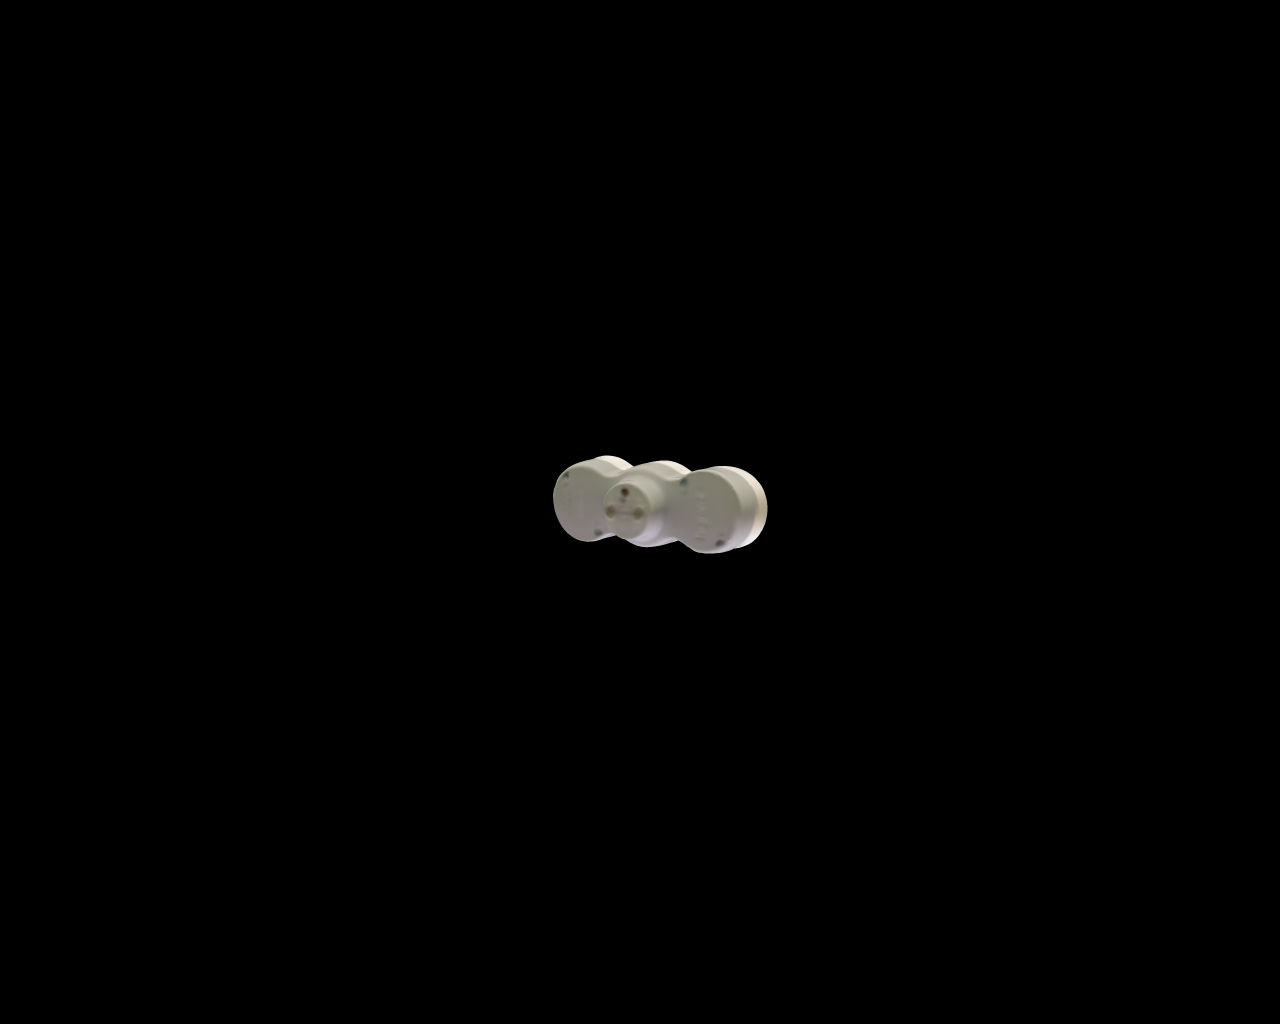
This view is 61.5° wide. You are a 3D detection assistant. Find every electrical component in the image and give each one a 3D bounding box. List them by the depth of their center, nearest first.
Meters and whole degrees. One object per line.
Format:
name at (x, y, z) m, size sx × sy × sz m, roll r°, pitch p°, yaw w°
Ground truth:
electrical component at (0.001, -0.003, 0.650) m, size 0.138 × 0.052 × 0.074 m, roll 6°, pitch 11°, yaw 32°
